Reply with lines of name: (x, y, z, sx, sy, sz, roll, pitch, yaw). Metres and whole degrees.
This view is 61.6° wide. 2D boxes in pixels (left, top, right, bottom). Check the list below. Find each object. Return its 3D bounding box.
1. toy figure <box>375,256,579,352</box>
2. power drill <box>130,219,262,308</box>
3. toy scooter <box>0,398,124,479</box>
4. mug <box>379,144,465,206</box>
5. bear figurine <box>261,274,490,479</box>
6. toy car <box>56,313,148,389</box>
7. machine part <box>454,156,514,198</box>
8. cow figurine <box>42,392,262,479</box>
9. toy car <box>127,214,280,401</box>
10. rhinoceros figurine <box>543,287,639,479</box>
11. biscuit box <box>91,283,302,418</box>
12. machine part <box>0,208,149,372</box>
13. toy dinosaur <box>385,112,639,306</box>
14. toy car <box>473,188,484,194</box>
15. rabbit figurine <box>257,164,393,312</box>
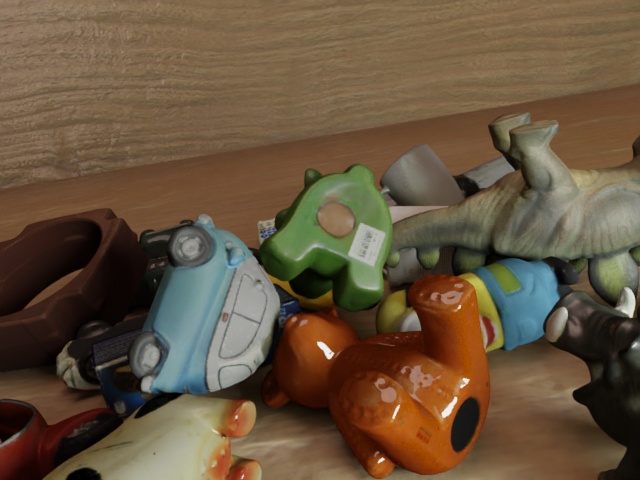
toy figure: (0.140, 0.066, 0.490, 0.180, 0.082, 0.089, -19, -1, -7)
power drill: (-0.209, 0.034, 0.819, 0.232, 0.085, 0.207, -16, 25, -11)
toy scooter: (-0.246, 0.166, 0.390, 0.135, 0.075, 0.184, 7, 21, 45)
mug: (0.133, -0.055, 0.702, 0.109, 0.107, 0.080, -36, -16, -17)
bear figurine: (0.023, 0.088, 0.405, 0.196, 0.131, 0.120, 17, 56, 45)
toy car: (-0.180, 0.106, 0.586, 0.202, 0.056, 0.074, -18, 25, -21)
machine part: (0.294, -0.096, 0.936, 0.243, 0.079, 0.079, -23, 21, -39)
cow figurine: (-0.139, 0.161, 0.325, 0.127, 0.085, 0.195, 1, 18, 32)
toy car: (-0.086, 0.065, 0.451, 0.103, 0.109, 0.161, 12, 60, 3)
rhinoceros figurine: (0.197, 0.096, 0.302, 0.073, 0.112, 0.190, -14, 25, -8)
biscuit box: (-0.116, 0.106, 0.537, 0.203, 0.059, 0.063, -17, 17, -21)
machine part: (-0.331, 0.059, 0.667, 0.201, 0.087, 0.201, -10, 37, 12)
toy dinosaur: (0.225, -0.026, 0.533, 0.472, 0.198, 0.105, -5, 17, 24)
toy car: (0.292, -0.035, 0.779, 0.202, 0.053, 0.089, 2, 39, 36)
rabbit figurine: (-0.001, -0.002, 0.566, 0.121, 0.159, 0.170, 15, -23, -8)
